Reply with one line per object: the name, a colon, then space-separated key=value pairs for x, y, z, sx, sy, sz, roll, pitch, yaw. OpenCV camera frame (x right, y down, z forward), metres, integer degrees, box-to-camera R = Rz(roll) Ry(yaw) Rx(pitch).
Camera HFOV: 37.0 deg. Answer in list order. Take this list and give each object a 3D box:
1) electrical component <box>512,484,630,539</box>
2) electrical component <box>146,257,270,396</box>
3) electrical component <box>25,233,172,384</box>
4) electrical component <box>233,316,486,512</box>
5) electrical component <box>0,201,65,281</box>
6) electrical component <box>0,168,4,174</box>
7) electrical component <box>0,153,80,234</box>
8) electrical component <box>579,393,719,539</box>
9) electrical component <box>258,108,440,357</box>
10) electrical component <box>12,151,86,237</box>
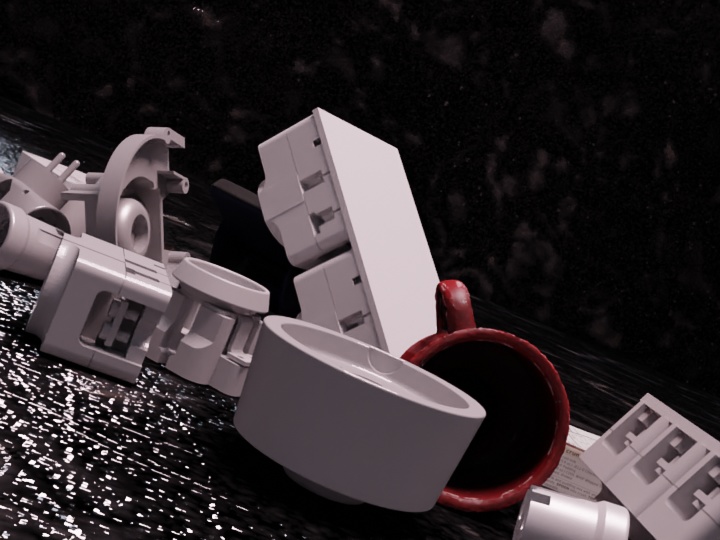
electrical component: x=0.098 y=0.124 z=0.506 sx=0.046 sy=0.040 sz=0.040 roll=17 pitch=3 yaw=5
electrical component: x=-0.085 y=0.029 z=0.604 sx=0.078 sy=0.057 sz=0.058 roll=25 pitch=4 yaw=27
electrical component: x=-0.133 y=0.016 z=0.548 sx=0.056 sy=0.050 sz=0.089 roll=22 pitch=4 yaw=-16
electrical component: x=-0.005 y=0.070 z=0.484 sx=0.108 sy=0.060 sz=0.108 roll=23 pitch=4 yaw=-2
electrical component: x=-0.205 y=-0.016 z=0.652 sx=0.040 sy=0.040 sz=0.046 roll=26 pitch=0 yaw=40
electrical component: x=-0.283 y=-0.063 z=0.754 sx=0.066 sy=0.048 sz=0.055 roll=-5 pitch=-11 yaw=19
electrical component: x=-0.219 y=-0.046 z=0.714 sx=0.077 sy=0.079 sz=0.043 roll=26 pitch=-20 yaw=39
electrical component: x=0.172 y=0.129 z=0.534 sx=0.089 sy=0.062 sz=0.150 roll=47 pitch=2 yaw=-7
electrical component: x=0.000 y=0.000 z=0.715 sx=0.105 sy=0.060 sz=0.186 roll=17 pitch=52 yaw=-57
electrical component: x=-0.212 y=-0.039 z=0.799 sx=0.078 sy=0.057 sz=0.113 roll=21 pitch=5 yaw=-40
